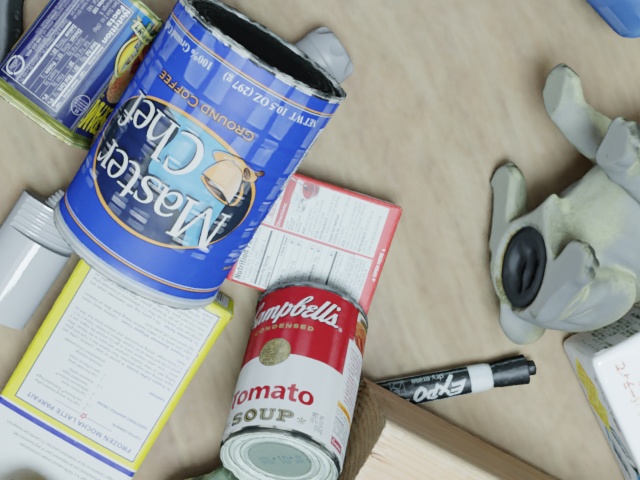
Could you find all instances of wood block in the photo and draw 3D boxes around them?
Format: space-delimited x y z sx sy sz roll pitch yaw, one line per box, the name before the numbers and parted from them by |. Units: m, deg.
wood block | 0.096 0.175 0.617 0.206 0.090 0.091 29 95 -10

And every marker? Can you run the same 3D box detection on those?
marker | 0.073 0.089 0.655 0.121 0.020 0.020 -10 95 -3

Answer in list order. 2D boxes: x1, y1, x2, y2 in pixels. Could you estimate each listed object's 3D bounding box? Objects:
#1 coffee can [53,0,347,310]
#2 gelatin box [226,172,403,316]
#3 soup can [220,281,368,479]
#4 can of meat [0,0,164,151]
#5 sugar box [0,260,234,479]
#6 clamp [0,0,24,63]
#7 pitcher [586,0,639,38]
coffee can | -0.066 -0.048 0.578 0.103 0.102 0.140 33 106 -6
gelatin box | -0.004 0.001 0.638 0.089 0.030 0.073 18 95 -4
soup can | -0.013 0.083 0.599 0.068 0.102 0.068 8 139 7
can of meat | -0.130 -0.100 0.587 0.057 0.102 0.084 37 89 -5
sugar box | -0.134 0.091 0.630 0.093 0.048 0.176 32 96 -5
clamp | -0.212 -0.158 0.607 0.164 0.036 0.210 32 95 -8
pitcher | 0.143 -0.240 0.587 0.149 0.145 0.243 -40 100 12
